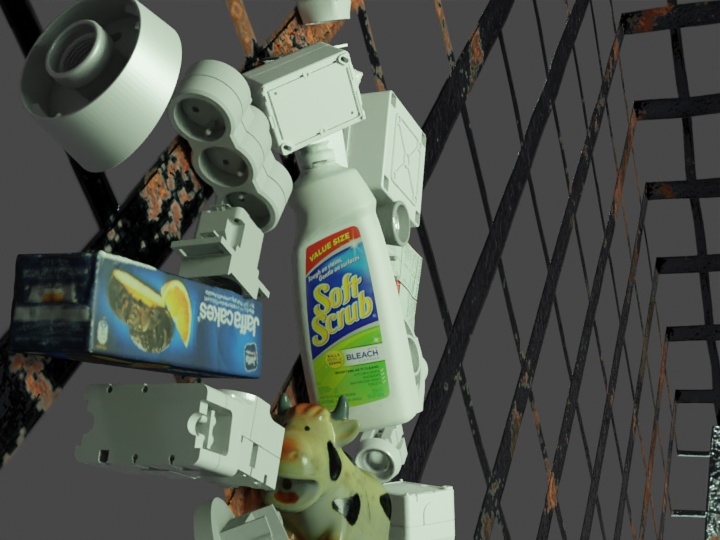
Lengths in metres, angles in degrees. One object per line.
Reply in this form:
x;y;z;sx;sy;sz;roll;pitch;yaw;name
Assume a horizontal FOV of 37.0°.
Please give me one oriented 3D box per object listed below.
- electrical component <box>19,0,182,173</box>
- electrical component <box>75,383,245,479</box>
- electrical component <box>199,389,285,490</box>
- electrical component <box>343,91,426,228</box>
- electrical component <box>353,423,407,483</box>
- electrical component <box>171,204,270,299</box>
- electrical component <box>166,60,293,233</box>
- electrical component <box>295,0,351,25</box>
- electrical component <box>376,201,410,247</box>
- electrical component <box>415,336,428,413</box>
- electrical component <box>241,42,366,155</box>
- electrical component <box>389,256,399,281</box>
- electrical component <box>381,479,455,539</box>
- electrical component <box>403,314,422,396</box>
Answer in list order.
-0.150;-0.112;0.635;0.064;0.099;0.099;43;49;-50;electrical component
-0.123;0.102;0.676;0.056;0.089;0.050;40;51;-60;electrical component
-0.097;0.122;0.786;0.089;0.050;0.055;48;45;-56;electrical component
0.022;-0.108;1.083;0.109;0.056;0.108;41;51;-60;electrical component
0.020;0.179;1.062;0.055;0.048;0.066;-59;141;-64;electrical component
-0.101;-0.010;0.803;0.081;0.042;0.063;56;34;-52;electrical component
-0.092;-0.102;0.820;0.073;0.052;0.138;-71;148;-42;electrical component
-0.042;-0.261;0.966;0.079;0.043;0.077;-30;115;-64;electrical component
0.011;-0.043;1.037;0.044;0.065;0.044;-3;90;-67;electrical component
0.048;0.108;1.136;0.079;0.043;0.077;-12;98;-67;electrical component
-0.044;-0.145;0.885;0.096;0.061;0.061;-27;121;-18;electrical component
0.000;0.000;0.994;0.047;0.076;0.083;-24;110;-65;electrical component
0.039;0.240;1.046;0.062;0.096;0.061;1;86;-38;electrical component
0.023;0.087;1.035;0.108;0.060;0.108;39;44;-52;electrical component
